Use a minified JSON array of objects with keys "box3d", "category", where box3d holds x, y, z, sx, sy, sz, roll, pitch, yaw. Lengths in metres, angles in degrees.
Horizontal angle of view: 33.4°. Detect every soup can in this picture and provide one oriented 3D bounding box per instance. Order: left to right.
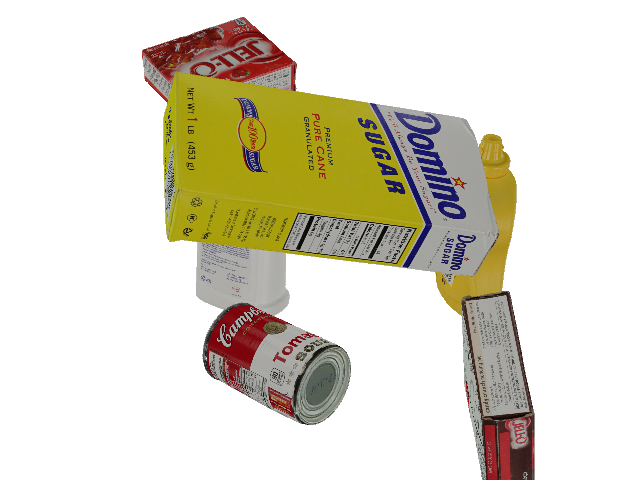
[{"box3d":[-0.035,0.098,0.851,0.102,0.068,0.068,21,13,36],"category":"soup can"}]

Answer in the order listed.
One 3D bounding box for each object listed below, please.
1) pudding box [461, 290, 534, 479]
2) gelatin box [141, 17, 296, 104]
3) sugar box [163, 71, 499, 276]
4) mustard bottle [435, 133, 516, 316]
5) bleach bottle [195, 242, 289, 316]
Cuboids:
[{"box3d":[0.123,0.106,0.739,0.039,0.090,0.113,-7,43,3],"category":"pudding box"},{"box3d":[-0.072,-0.122,0.767,0.089,0.030,0.073,-23,48,-24],"category":"gelatin box"},{"box3d":[0.004,-0.036,0.584,0.176,0.093,0.048,5,-41,-14],"category":"sugar box"},{"box3d":[0.159,-0.020,1.074,0.058,0.192,0.096,-6,37,-13],"category":"mustard bottle"},{"box3d":[-0.076,-0.050,1.106,0.103,0.251,0.068,16,25,25],"category":"bleach bottle"}]
